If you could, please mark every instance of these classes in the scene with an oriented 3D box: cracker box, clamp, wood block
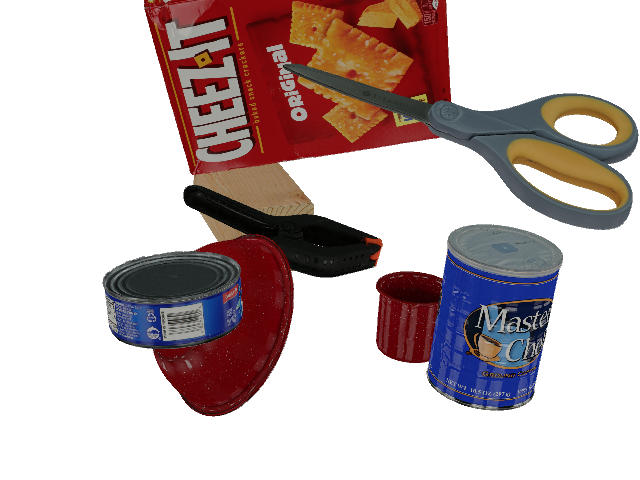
[{"bbox_3d":[-0.011,-0.142,0.805,0.213,0.072,0.164,-9,-45,1],"label":"cracker box"},{"bbox_3d":[-0.039,0.006,1.078,0.210,0.036,0.164,10,30,-9],"label":"clamp"},{"bbox_3d":[-0.088,-0.046,1.331,0.090,0.090,0.206,-6,29,-21],"label":"wood block"}]

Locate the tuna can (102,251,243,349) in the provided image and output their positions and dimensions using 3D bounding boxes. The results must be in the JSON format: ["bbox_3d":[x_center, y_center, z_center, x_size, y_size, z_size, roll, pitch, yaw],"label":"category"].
[{"bbox_3d":[-0.091,0.036,0.668,0.086,0.034,0.086,-3,19,1],"label":"tuna can"}]

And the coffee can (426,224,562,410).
[{"bbox_3d":[0.157,0.069,0.977,0.103,0.140,0.103,5,23,-2],"label":"coffee can"}]

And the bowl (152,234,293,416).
[{"bbox_3d":[-0.095,0.063,0.897,0.055,0.162,0.162,23,-15,-38],"label":"bowl"}]

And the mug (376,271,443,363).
[{"bbox_3d":[0.121,0.092,1.266,0.117,0.081,0.093,0,23,-8],"label":"mug"}]

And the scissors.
[{"bbox_3d":[0.086,-0.073,0.586,0.202,0.016,0.096,33,56,20],"label":"scissors"}]
